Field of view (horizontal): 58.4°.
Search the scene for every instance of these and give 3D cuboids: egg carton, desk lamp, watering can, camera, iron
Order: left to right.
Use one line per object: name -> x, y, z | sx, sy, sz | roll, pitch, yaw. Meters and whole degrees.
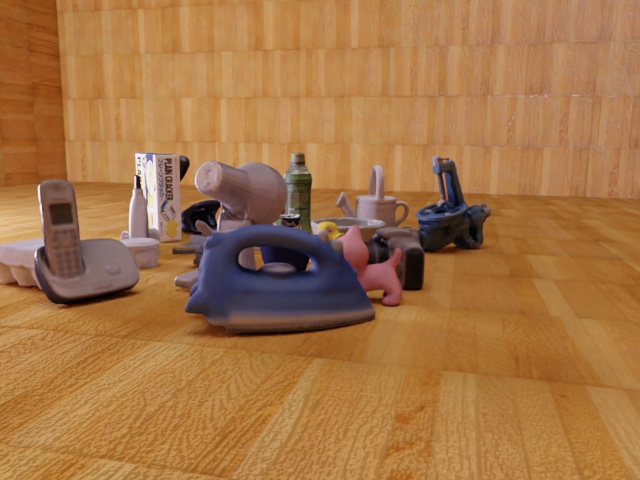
egg carton -> -0.479, 0.040, 0.981 | 0.150, 0.069, 0.107 | 5, 10, 23
desk lamp -> -0.149, -0.032, 0.995 | 0.117, 0.213, 0.204 | 5, 10, 25
iron -> -0.049, 0.042, 0.776 | 0.258, 0.141, 0.118 | -1, 10, -10
watering can -> 0.128, -0.085, 1.398 | 0.173, 0.194, 0.100 | -4, 11, -27
camera -> 0.106, 0.025, 1.016 | 0.137, 0.101, 0.143 | -1, 10, -10

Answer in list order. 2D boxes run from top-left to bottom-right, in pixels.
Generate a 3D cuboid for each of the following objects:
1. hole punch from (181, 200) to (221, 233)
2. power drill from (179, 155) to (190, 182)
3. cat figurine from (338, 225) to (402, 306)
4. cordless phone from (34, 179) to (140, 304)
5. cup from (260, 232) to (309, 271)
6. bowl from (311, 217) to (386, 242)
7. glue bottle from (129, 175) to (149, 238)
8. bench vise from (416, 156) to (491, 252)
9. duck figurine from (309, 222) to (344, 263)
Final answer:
hole punch -> -0.332, -0.067, 1.568 | 0.100, 0.091, 0.109 | 8, 12, 36
power drill -> -0.416, -0.138, 1.637 | 0.076, 0.208, 0.228 | -5, 11, -31
cat figurine -> 0.066, 0.037, 0.891 | 0.127, 0.118, 0.067 | 1, 10, 4
cordless phone -> -0.362, -0.002, 0.887 | 0.093, 0.185, 0.148 | 9, 12, 39
cup -> -0.052, 0.034, 0.970 | 0.091, 0.095, 0.118 | 4, 10, 21
bowl -> 0.062, -0.006, 1.279 | 0.167, 0.075, 0.167 | 1, 9, 0
glue bottle -> -0.389, -0.054, 1.234 | 0.037, 0.173, 0.078 | -1, 10, -11
bench vise -> 0.309, -0.088, 1.353 | 0.121, 0.220, 0.208 | 10, 13, 44
duck figurine -> 0.011, 0.004, 1.182 | 0.104, 0.086, 0.078 | 8, 12, 37
